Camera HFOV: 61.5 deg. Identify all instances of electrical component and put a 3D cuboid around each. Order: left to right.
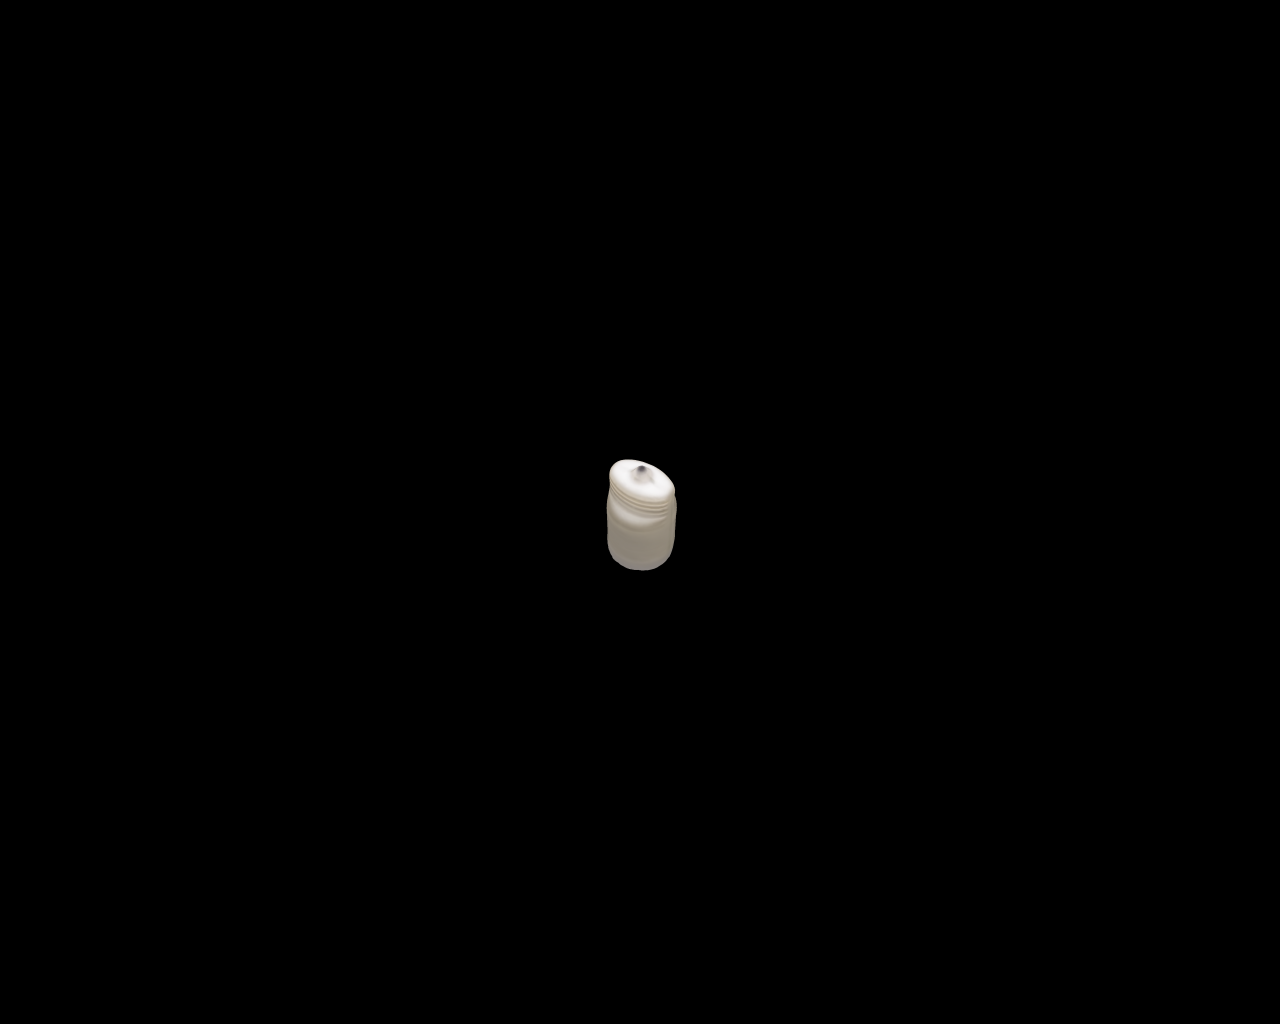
[{"bbox_3d":[0.001,-0.003,0.650,0.043,0.043,0.080,0,-36,0],"label":"electrical component"}]
